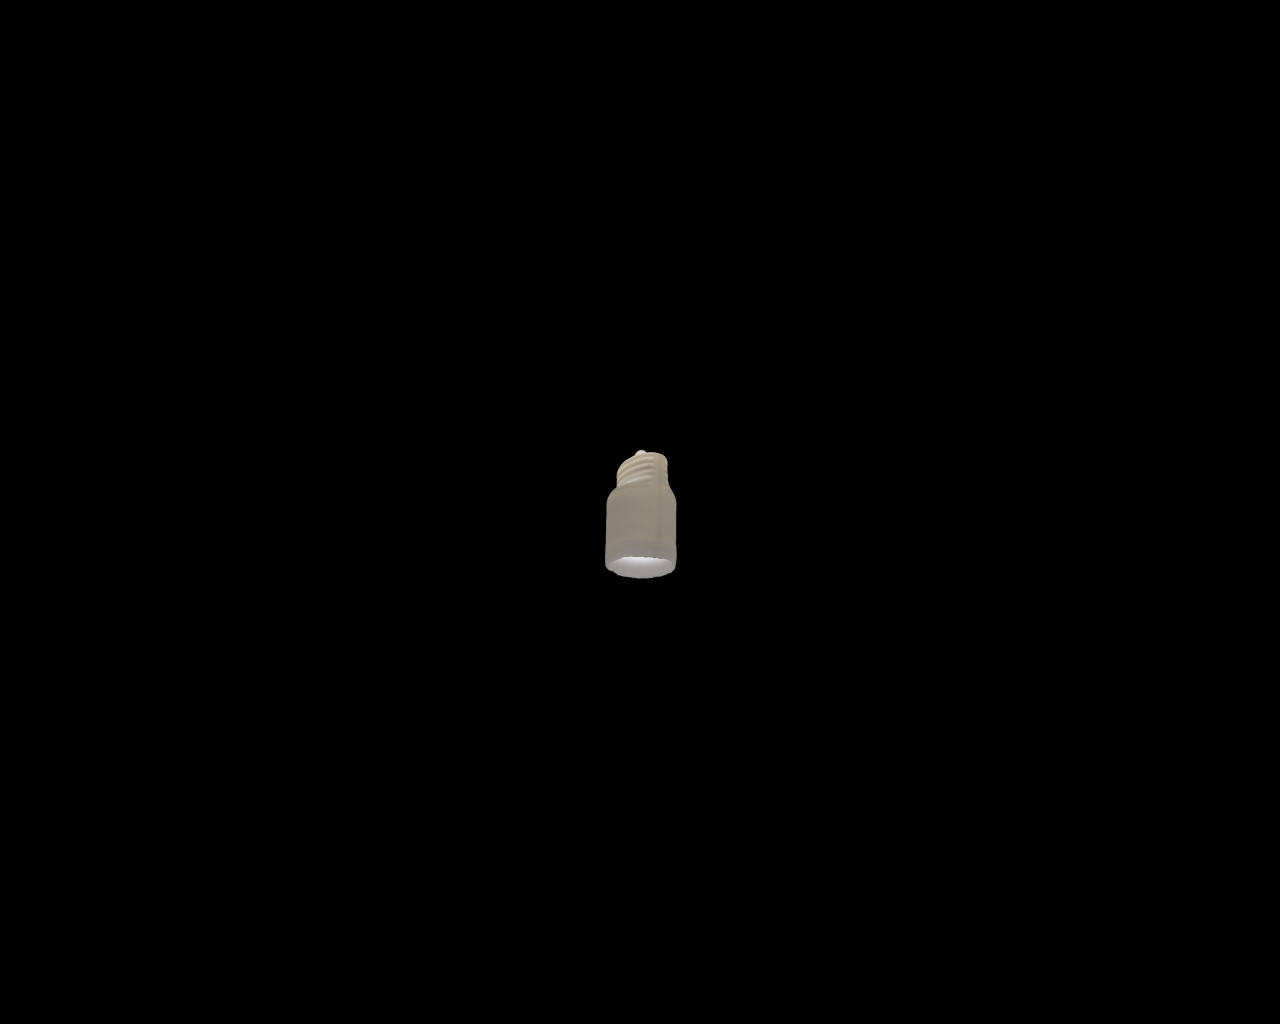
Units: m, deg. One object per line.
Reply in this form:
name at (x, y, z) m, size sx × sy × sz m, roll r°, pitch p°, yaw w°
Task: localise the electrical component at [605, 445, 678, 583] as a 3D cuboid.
electrical component at (0.001, -0.003, 0.650) m, size 0.043 × 0.081 × 0.043 m, roll 0°, pitch -24°, yaw 0°
